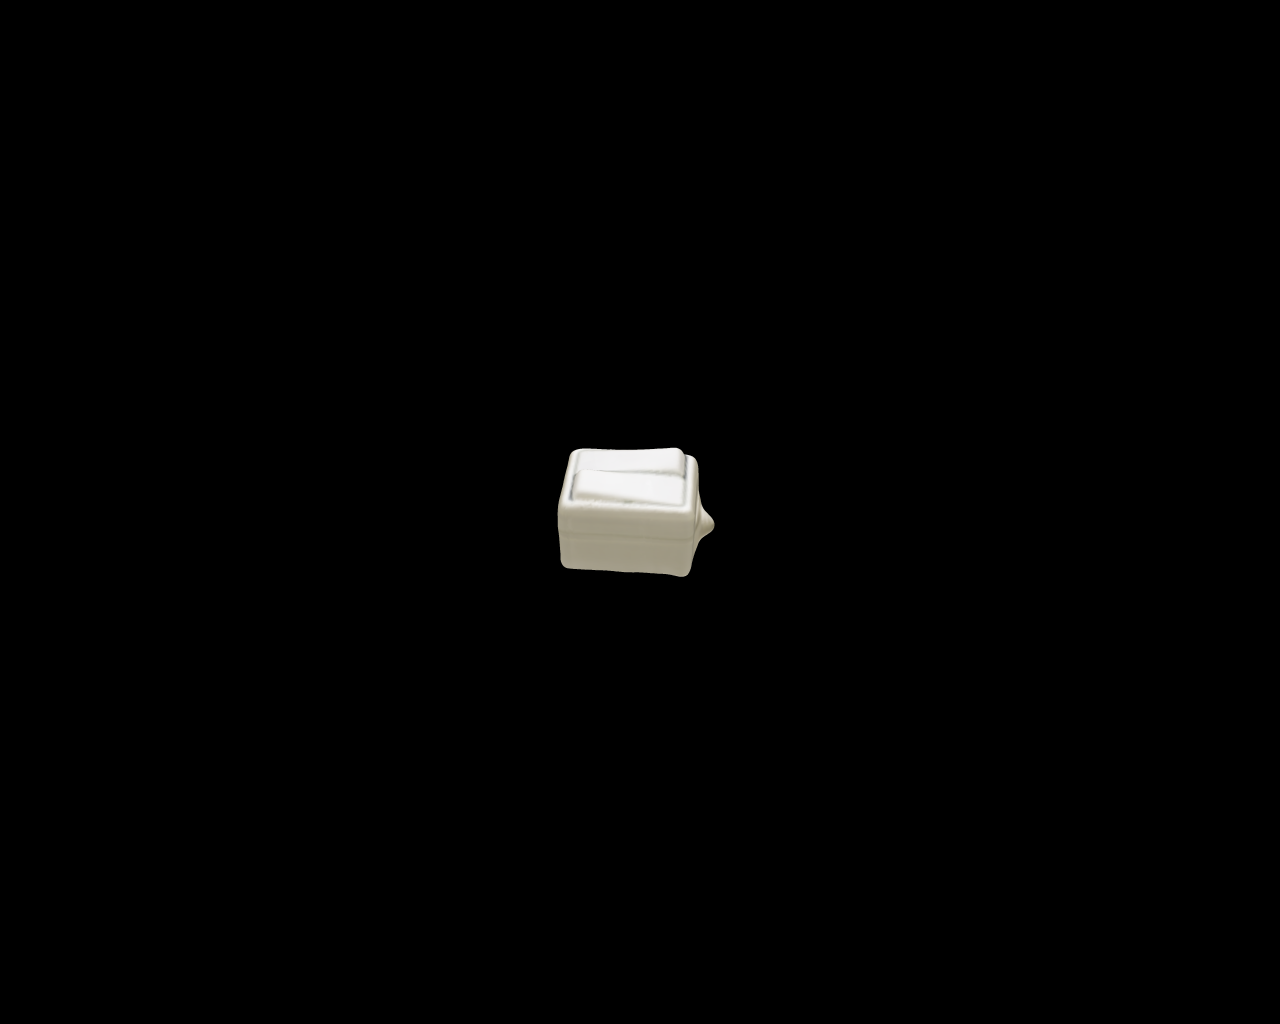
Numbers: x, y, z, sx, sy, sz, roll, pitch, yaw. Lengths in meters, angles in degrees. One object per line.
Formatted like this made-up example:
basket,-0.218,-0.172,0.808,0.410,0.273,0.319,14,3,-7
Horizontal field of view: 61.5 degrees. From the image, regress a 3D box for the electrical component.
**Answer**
electrical component,0.001,-0.003,0.650,0.096,0.061,0.062,4,40,4
